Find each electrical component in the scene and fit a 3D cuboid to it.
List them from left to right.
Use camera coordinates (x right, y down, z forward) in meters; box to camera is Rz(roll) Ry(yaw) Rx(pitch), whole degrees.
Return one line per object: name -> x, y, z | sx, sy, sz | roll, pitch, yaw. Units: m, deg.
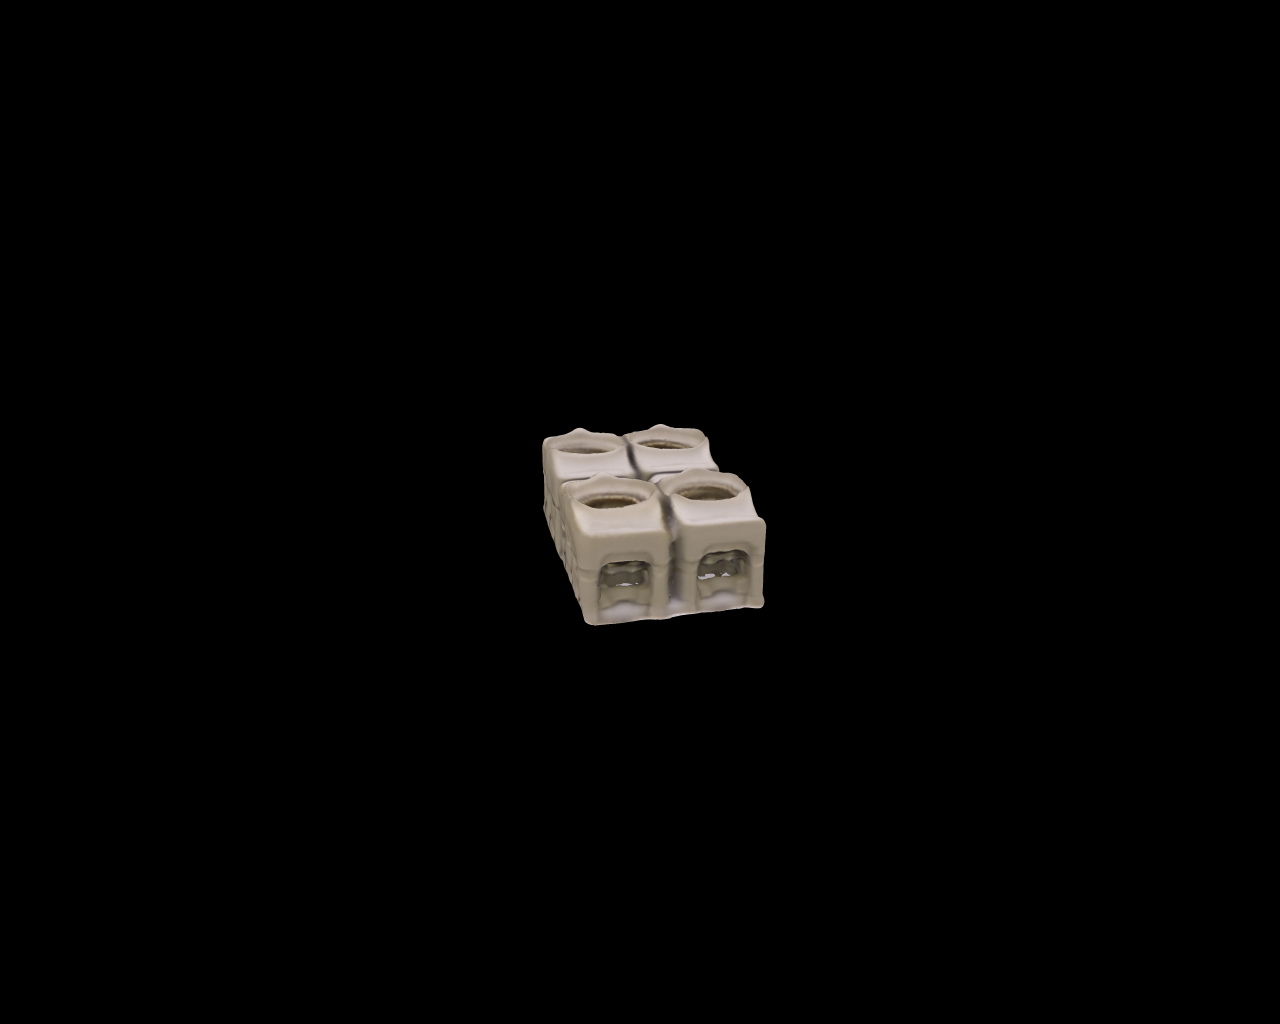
electrical component -> 0.001, -0.003, 0.650 | 0.105, 0.060, 0.186 | -4, 21, -11
